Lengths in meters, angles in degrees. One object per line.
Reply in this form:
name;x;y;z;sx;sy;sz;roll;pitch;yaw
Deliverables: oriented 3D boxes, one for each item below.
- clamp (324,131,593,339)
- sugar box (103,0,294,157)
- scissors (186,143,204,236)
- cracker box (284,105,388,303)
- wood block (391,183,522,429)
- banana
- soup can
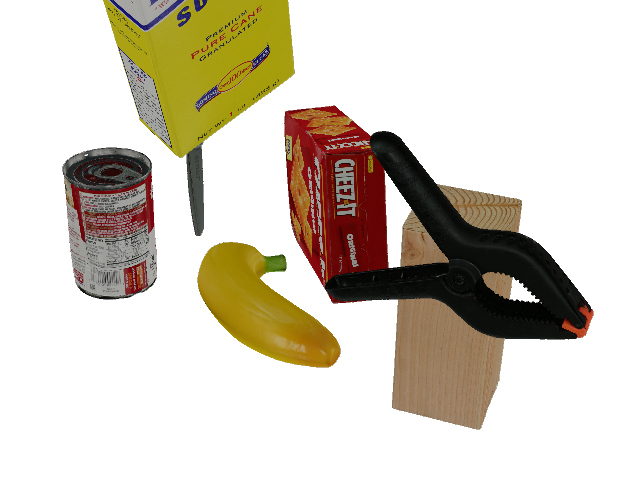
clamp;0.108;0.012;0.810;0.210;0.165;0.036;20;40;15
sugar box;-0.063;-0.128;0.557;0.093;0.048;0.176;-40;-21;-17
scissors;-0.110;-0.112;1.056;0.096;0.202;0.016;-18;-1;-25
cracker box;0.014;-0.046;1.168;0.072;0.164;0.214;-7;20;-9
wood block;0.126;0.063;1.000;0.091;0.206;0.090;12;34;18
banana;-0.040;0.032;0.666;0.069;0.037;0.198;-3;17;-10
soup can;-0.164;-0.013;0.840;0.068;0.102;0.068;1;30;-1
